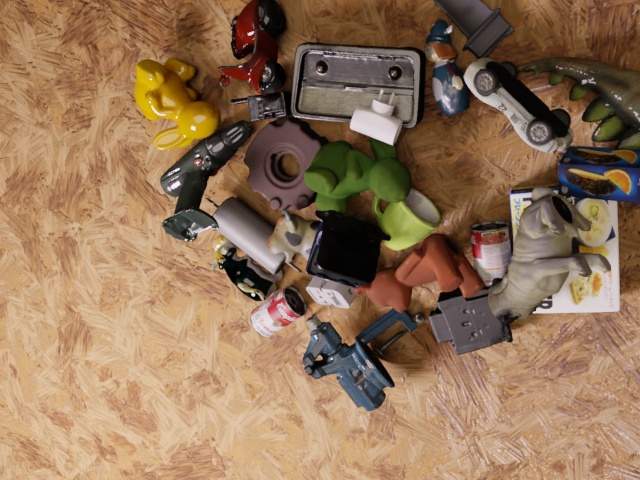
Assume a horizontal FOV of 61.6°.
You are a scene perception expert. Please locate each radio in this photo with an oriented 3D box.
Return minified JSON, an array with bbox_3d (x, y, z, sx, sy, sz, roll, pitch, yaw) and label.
[{"bbox_3d":[0.068,-0.273,0.940,0.230,0.073,0.131,9,110,15],"label":"radio"}]

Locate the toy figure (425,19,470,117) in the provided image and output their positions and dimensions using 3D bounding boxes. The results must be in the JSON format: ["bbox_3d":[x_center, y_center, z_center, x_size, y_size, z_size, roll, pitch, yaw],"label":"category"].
[{"bbox_3d":[0.209,-0.286,0.894,0.064,0.058,0.154,-6,106,53],"label":"toy figure"}]

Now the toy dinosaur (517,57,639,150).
[{"bbox_3d":[0.517,-0.193,0.798,0.472,0.105,0.198,36,117,18],"label":"toy dinosaur"}]

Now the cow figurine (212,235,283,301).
[{"bbox_3d":[-0.165,0.059,1.100,0.167,0.098,0.068,35,119,6],"label":"cow figurine"}]

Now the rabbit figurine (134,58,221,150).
[{"bbox_3d":[-0.273,-0.248,1.035,0.173,0.122,0.162,32,113,12],"label":"rabbit figurine"}]

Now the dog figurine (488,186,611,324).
[{"bbox_3d":[0.328,0.028,0.861,0.190,0.121,0.172,-37,55,43],"label":"dog figurine"}]

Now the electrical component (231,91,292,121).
[{"bbox_3d":[-0.107,-0.249,1.007,0.119,0.075,0.047,-6,103,16],"label":"electrical component"}]

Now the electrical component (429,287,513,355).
[{"bbox_3d":[0.275,0.146,0.997,0.134,0.058,0.114,-20,95,22],"label":"electrical component"}]

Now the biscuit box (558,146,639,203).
[{"bbox_3d":[0.460,-0.093,0.782,0.203,0.059,0.062,10,131,36],"label":"biscuit box"}]

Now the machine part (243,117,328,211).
[{"bbox_3d":[-0.060,-0.144,1.031,0.180,0.056,0.179,5,105,18],"label":"machine part"}]

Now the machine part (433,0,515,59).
[{"bbox_3d":[0.243,-0.364,0.878,0.139,0.039,0.084,48,119,0],"label":"machine part"}]

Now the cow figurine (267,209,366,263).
[{"bbox_3d":[-0.002,-0.003,1.010,0.195,0.085,0.127,-9,96,-5],"label":"cow figurine"}]

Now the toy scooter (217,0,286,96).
[{"bbox_3d":[-0.130,-0.342,0.975,0.135,0.075,0.184,-9,79,30],"label":"toy scooter"}]

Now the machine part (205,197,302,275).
[{"bbox_3d":[-0.134,-0.009,1.082,0.243,0.079,0.079,36,113,6],"label":"machine part"}]

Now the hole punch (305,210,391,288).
[{"bbox_3d":[0.041,0.021,0.946,0.142,0.092,0.116,17,70,-8],"label":"hole punch"}]

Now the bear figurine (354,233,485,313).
[{"bbox_3d":[0.169,0.079,0.965,0.196,0.120,0.132,-41,54,23],"label":"bear figurine"}]

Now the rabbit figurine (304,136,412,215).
[{"bbox_3d":[0.085,-0.111,0.937,0.170,0.159,0.121,14,146,26],"label":"rabbit figurine"}]

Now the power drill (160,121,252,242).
[{"bbox_3d":[-0.227,-0.112,1.032,0.232,0.086,0.207,-23,54,30],"label":"power drill"}]

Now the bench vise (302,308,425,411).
[{"bbox_3d":[0.090,0.202,1.048,0.240,0.129,0.223,-38,81,3],"label":"bench vise"}]

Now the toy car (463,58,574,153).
[{"bbox_3d":[0.315,-0.213,0.850,0.202,0.073,0.056,49,143,14],"label":"toy car"}]
